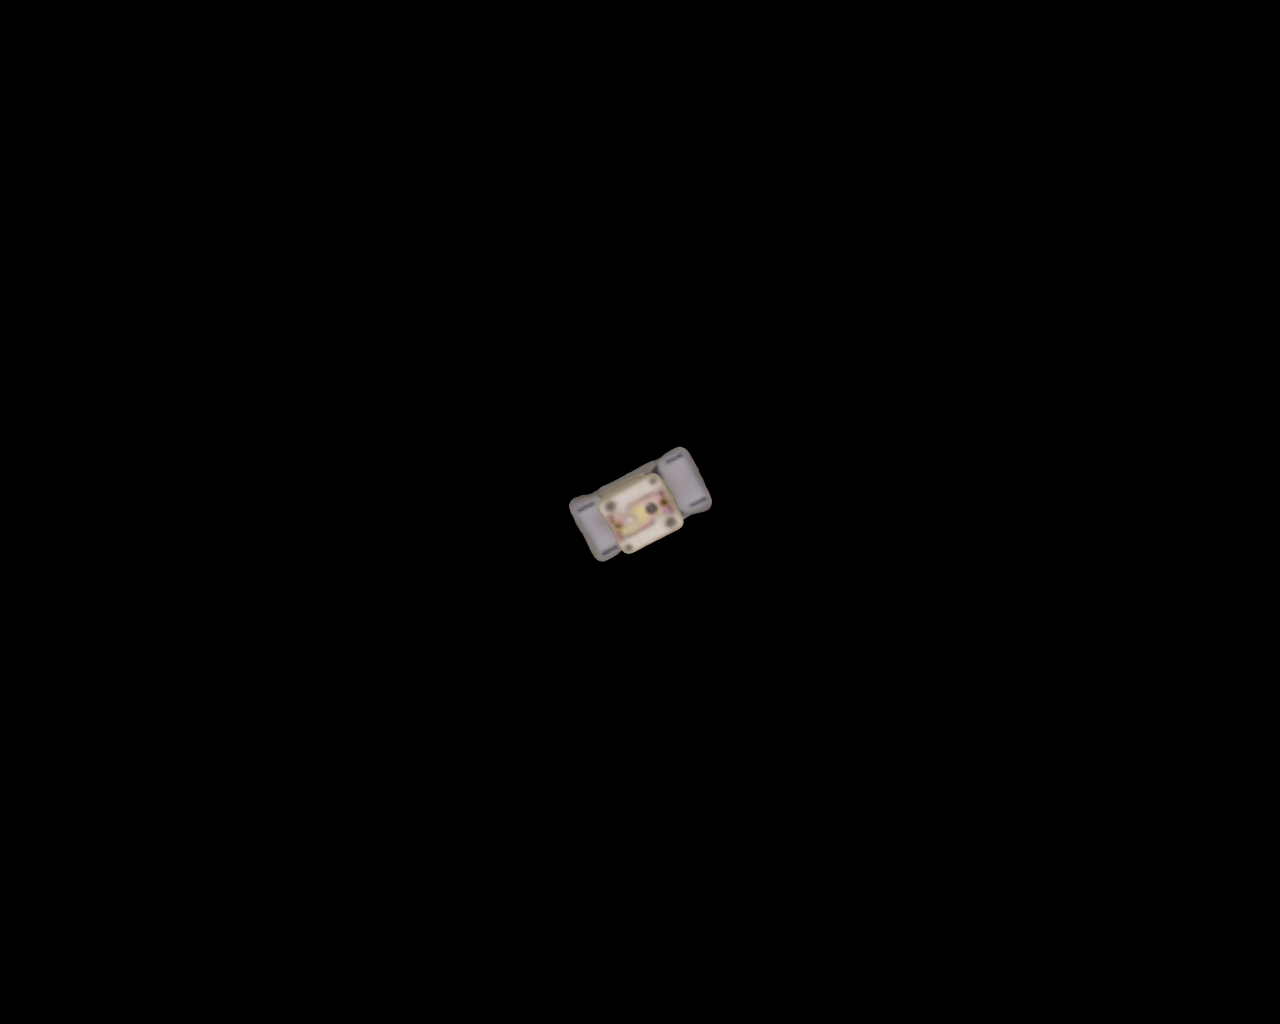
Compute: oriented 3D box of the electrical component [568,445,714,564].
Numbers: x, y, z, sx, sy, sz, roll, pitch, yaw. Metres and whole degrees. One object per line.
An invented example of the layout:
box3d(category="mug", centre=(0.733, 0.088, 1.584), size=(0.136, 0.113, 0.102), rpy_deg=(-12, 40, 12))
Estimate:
box3d(category="electrical component", centre=(0.001, -0.003, 0.650), size=(0.081, 0.042, 0.064), rpy_deg=(-28, 7, 4))
